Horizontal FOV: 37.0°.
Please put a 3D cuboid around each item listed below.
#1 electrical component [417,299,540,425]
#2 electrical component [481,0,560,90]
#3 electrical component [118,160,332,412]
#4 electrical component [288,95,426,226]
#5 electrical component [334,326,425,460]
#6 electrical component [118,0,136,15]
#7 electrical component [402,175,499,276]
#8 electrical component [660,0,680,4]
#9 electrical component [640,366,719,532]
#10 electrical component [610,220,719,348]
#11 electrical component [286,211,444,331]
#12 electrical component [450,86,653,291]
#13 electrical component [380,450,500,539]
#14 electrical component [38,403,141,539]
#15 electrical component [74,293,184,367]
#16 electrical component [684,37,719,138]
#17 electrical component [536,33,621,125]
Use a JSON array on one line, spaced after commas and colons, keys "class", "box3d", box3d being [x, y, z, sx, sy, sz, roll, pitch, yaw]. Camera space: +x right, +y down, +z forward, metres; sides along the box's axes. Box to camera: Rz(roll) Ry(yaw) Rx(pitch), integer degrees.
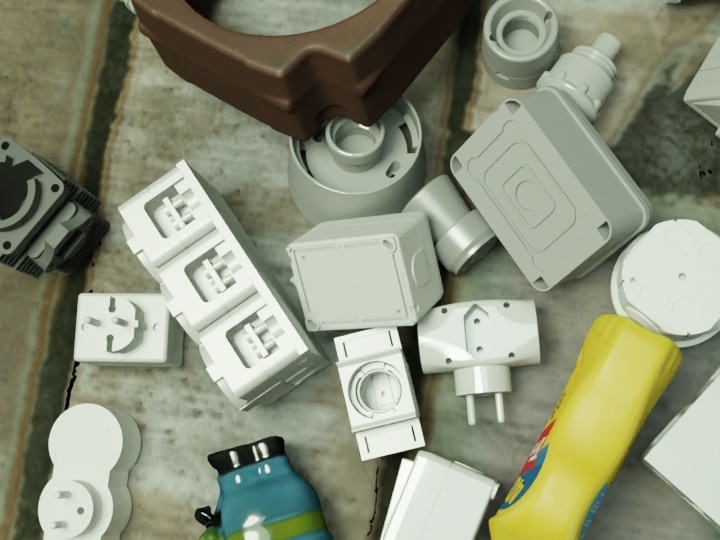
[{"class": "electrical component", "box3d": [0.080, 0.061, 0.706, 0.077, 0.043, 0.079, -6, 79, 7]}, {"class": "electrical component", "box3d": [0.111, -0.158, 0.740, 0.055, 0.047, 0.055, -1, 79, 8]}, {"class": "electrical component", "box3d": [-0.092, 0.014, 0.716, 0.062, 0.089, 0.150, -35, 77, 1]}, {"class": "electrical component", "box3d": [-0.003, -0.080, 0.747, 0.099, 0.064, 0.099, -1, 67, 2]}, {"class": "electrical component", "box3d": [0.015, 0.080, 0.702, 0.042, 0.064, 0.081, -14, 78, 7]}, {"class": "electrical component", "box3d": [-0.170, -0.217, 0.796, 0.040, 0.040, 0.078, -28, 77, 2]}, {"class": "electrical component", "box3d": [0.061, -0.030, 0.725, 0.045, 0.045, 0.055, -42, 77, -1]}, {"class": "electrical component", "box3d": [0.227, -0.219, 0.719, 0.051, 0.080, 0.080, 2, 80, 3]}, {"class": "electrical component", "box3d": [0.277, 0.140, 0.654, 0.186, 0.060, 0.105, 42, 88, 13]}, {"class": "electrical component", "box3d": [0.204, 0.009, 0.694, 0.080, 0.051, 0.080, -2, 79, 8]}, {"class": "electrical component", "box3d": [0.000, 0.000, 0.708, 0.096, 0.061, 0.061, -5, 108, 28]}, {"class": "electrical component", "box3d": [0.124, -0.053, 0.698, 0.113, 0.057, 0.078, 56, 134, 13]}, {"class": "electrical component", "box3d": [0.043, 0.166, 0.683, 0.061, 0.061, 0.096, 22, 83, 12]}, {"class": "electrical component", "box3d": [-0.188, 0.158, 0.712, 0.052, 0.073, 0.138, 4, 80, 9]}, {"class": "electrical component", "box3d": [-0.162, 0.039, 0.729, 0.066, 0.076, 0.047, 0, 80, 8]}, {"class": "electrical component", "box3d": [0.257, -0.113, 0.691, 0.062, 0.096, 0.061, 33, 85, -16]}, {"class": "electrical component", "box3d": [0.154, -0.133, 0.732, 0.048, 0.048, 0.062, 35, 79, 13]}]
